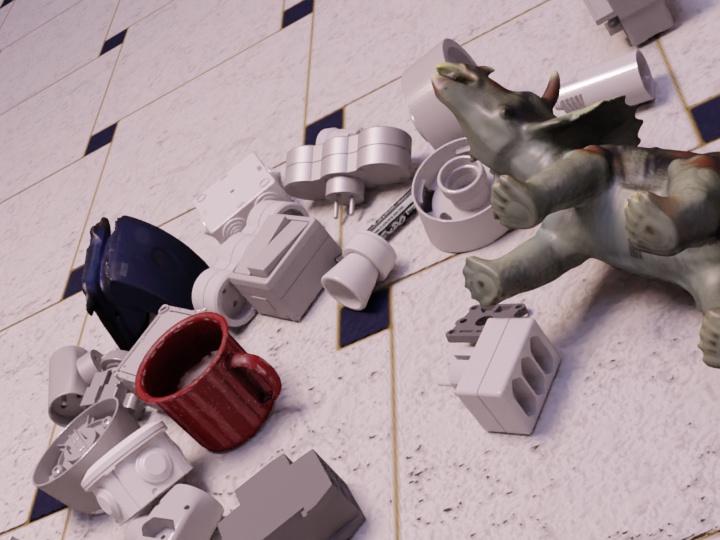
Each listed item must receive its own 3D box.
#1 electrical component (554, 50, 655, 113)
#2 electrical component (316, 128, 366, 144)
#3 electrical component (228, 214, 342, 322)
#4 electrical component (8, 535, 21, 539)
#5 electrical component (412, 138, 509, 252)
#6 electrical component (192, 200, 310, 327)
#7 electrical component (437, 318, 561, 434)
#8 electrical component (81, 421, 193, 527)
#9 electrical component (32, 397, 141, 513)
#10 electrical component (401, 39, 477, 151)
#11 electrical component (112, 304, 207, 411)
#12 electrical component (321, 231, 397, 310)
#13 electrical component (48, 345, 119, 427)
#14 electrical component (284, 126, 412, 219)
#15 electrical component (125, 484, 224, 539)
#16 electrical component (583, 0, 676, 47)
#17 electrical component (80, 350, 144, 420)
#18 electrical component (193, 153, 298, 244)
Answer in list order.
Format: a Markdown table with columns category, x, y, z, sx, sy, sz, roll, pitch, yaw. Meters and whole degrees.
| category | x | y | z | sx | sy | sz | roll | pitch | yaw |
| --- | --- | --- | --- | --- | --- | --- | --- | --- | --- |
| electrical component | 0.203 | -0.152 | 0.910 | 0.081 | 0.043 | 0.043 | -16 | 40 | 30 |
| electrical component | -0.015 | -0.125 | 1.085 | 0.046 | 0.040 | 0.040 | -2 | 48 | 35 |
| electrical component | -0.064 | -0.011 | 0.976 | 0.062 | 0.061 | 0.096 | 9 | 55 | 48 |
| electrical component | -0.254 | 0.247 | 0.848 | 0.081 | 0.063 | 0.042 | 1 | 51 | 44 |
| electrical component | 0.094 | -0.063 | 0.910 | 0.099 | 0.064 | 0.099 | -14 | 51 | 19 |
| electrical component | -0.112 | -0.010 | 1.028 | 0.074 | 0.052 | 0.138 | 9 | 56 | 48 |
| electrical component | 0.088 | 0.072 | 0.749 | 0.077 | 0.047 | 0.065 | -2 | 48 | 41 |
| electrical component | -0.177 | 0.161 | 0.858 | 0.080 | 0.051 | 0.080 | -39 | -4 | -3 |
| electrical component | -0.234 | 0.158 | 0.932 | 0.099 | 0.064 | 0.099 | -24 | 36 | 19 |
| electrical component | 0.080 | -0.145 | 0.963 | 0.060 | 0.108 | 0.108 | -29 | 34 | 25 |
| electrical component | -0.160 | 0.078 | 0.961 | 0.062 | 0.061 | 0.096 | 8 | 55 | 47 |
| electrical component | 0.000 | 0.000 | 0.918 | 0.045 | 0.045 | 0.055 | 8 | 55 | 48 |
| electrical component | -0.267 | 0.103 | 1.046 | 0.079 | 0.043 | 0.077 | -33 | 34 | 7 |
| electrical component | -0.013 | -0.084 | 1.027 | 0.138 | 0.052 | 0.073 | -10 | 68 | 35 |
| electrical component | -0.152 | 0.206 | 0.819 | 0.079 | 0.043 | 0.077 | -4 | 46 | 40 |
| electrical component | 0.242 | -0.261 | 0.983 | 0.079 | 0.063 | 0.121 | -28 | 35 | 16 |
| electrical component | -0.224 | 0.108 | 1.000 | 0.066 | 0.048 | 0.055 | -11 | 50 | 34 |
| electrical component | -0.118 | -0.066 | 1.102 | 0.100 | 0.048 | 0.099 | -39 | 34 | 1 |
